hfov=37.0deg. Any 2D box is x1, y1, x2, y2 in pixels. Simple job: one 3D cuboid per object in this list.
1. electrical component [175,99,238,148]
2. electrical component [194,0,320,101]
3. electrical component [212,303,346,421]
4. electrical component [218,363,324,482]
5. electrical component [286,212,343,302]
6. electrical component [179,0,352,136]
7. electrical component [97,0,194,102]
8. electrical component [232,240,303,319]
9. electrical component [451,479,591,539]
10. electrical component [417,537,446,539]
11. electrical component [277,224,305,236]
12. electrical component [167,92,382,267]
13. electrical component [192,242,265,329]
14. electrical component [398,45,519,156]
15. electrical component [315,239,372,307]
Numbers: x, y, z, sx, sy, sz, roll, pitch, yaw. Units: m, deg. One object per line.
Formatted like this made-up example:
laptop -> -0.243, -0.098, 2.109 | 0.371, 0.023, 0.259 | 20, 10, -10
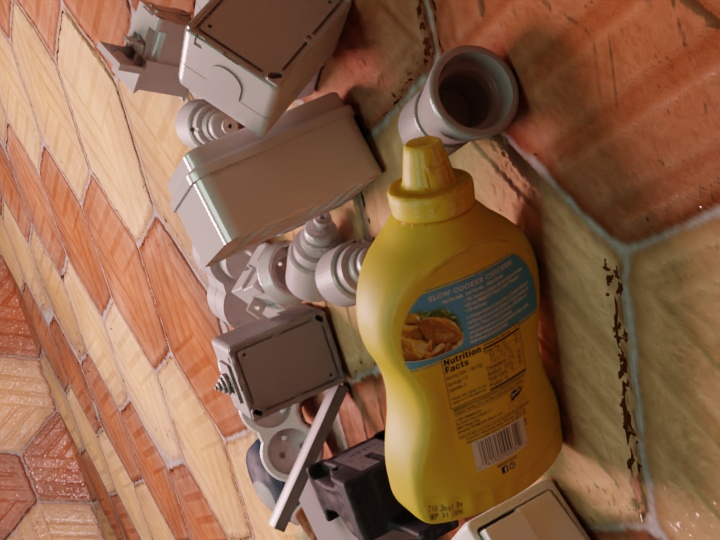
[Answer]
electrical component -> -0.114, -0.111, 0.829 | 0.078, 0.040, 0.040 | 17, 126, 61
electrical component -> -0.070, -0.138, 0.698 | 0.083, 0.047, 0.075 | 60, 156, 17
electrical component -> -0.070, 0.071, 0.831 | 0.061, 0.096, 0.061 | 13, 122, 67
electrical component -> -0.076, 0.118, 0.947 | 0.073, 0.052, 0.138 | 70, 174, -83
electrical component -> -0.029, -0.011, 0.737 | 0.040, 0.040, 0.078 | 54, 154, 27
electrical component -> -0.052, -0.133, 0.615 | 0.062, 0.096, 0.061 | 34, 152, 2
electrical component -> -0.152, -0.168, 0.819 | 0.042, 0.081, 0.063 | 44, 120, 40
electrical component -> -0.061, 0.005, 0.804 | 0.048, 0.066, 0.055 | 37, 155, -18
electrical component -> 0.101, 0.174, 0.597 | 0.096, 0.062, 0.061 | 57, 155, 22
electrical component -> 0.050, 0.215, 0.692 | 0.096, 0.061, 0.061 | 14, 101, 41
electrical component -> -0.071, -0.058, 0.764 | 0.078, 0.058, 0.057 | 12, 125, 63
electrical component -> -0.054, -0.055, 0.657 | 0.057, 0.113, 0.078 | 63, 157, 3
electrical component -> -0.099, -0.012, 0.873 | 0.074, 0.052, 0.138 | 25, 133, 58
electrical component -> 0.044, -0.076, 0.519 | 0.044, 0.044, 0.065 | 66, 162, 2
electrical component -> 0.000, 0.000, 0.684 | 0.040, 0.040, 0.078 | 67, 157, 0
